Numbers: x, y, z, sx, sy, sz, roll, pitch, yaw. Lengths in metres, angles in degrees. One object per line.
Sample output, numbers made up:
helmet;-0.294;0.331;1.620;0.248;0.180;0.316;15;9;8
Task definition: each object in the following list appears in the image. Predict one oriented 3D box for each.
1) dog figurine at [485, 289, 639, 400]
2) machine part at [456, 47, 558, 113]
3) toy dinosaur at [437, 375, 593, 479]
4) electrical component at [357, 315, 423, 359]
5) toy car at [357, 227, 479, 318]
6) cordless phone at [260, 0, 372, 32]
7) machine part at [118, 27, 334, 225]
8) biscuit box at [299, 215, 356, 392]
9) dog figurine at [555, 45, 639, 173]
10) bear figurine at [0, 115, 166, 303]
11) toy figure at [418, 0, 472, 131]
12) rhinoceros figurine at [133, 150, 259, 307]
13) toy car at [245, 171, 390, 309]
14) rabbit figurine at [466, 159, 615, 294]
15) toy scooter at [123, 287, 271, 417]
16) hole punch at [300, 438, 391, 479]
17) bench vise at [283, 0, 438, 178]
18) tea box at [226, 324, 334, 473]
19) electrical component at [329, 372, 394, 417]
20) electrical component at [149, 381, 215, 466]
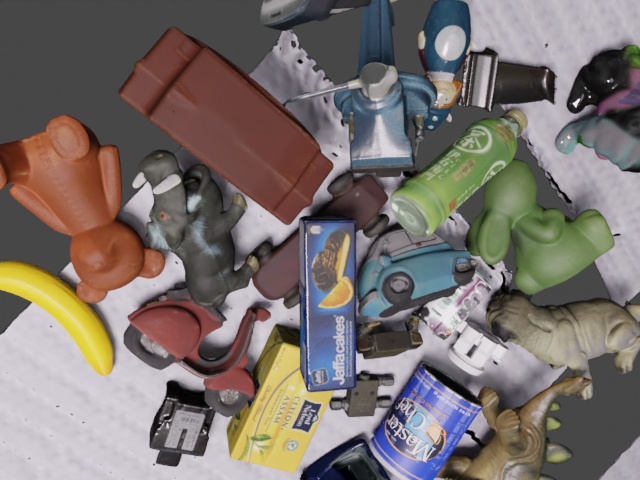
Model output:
dog figurine;0.353;0.112;0.774;0.190;0.121;0.172;40;91;-20
machine part;0.248;-0.208;0.706;0.139;0.039;0.084;1;98;-15
toy dinosaur;0.252;0.375;0.813;0.198;0.105;0.471;28;111;-18
electrical component;0.094;0.134;0.737;0.102;0.078;0.045;-5;71;-10
toy car;0.115;0.034;0.696;0.162;0.109;0.103;-18;73;-9
cordless phone;-0.025;-0.314;0.541;0.089;0.147;0.184;-20;111;-18
machine part;-0.094;-0.113;0.546;0.201;0.201;0.087;36;90;-21
biscuit box;0.009;0.073;0.634;0.063;0.059;0.202;-2;97;-8
dog figurine;0.424;-0.149;0.676;0.108;0.219;0.191;9;102;-21
bear figurine;-0.253;-0.021;0.567;0.120;0.132;0.195;-20;103;-4
toy figure;0.149;-0.213;0.668;0.064;0.058;0.154;12;106;21
rhinoceros figurine;-0.140;-0.014;0.599;0.112;0.073;0.190;-34;126;-29
toy car;-0.001;-0.002;0.680;0.202;0.053;0.089;-43;97;-2
rabbit figurine;0.277;-0.023;0.740;0.159;0.121;0.170;-35;93;3
toy scooter;-0.137;0.117;0.661;0.184;0.075;0.135;39;78;-15
hole punch;0.041;0.363;0.780;0.116;0.092;0.142;-20;115;22
bench vise;0.065;-0.179;0.596;0.129;0.223;0.240;-4;77;22
tea box;-0.047;0.210;0.715;0.098;0.068;0.169;21;97;-18
electrical component;0.060;0.221;0.772;0.094;0.021;0.063;2;103;-15
electrical component;-0.183;0.249;0.698;0.075;0.048;0.119;22;96;-19
